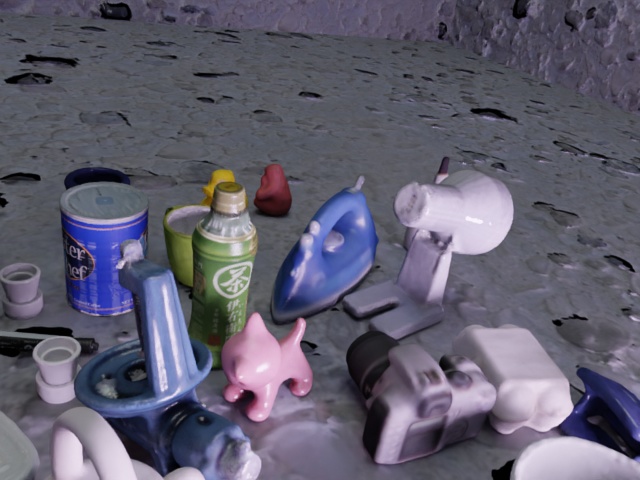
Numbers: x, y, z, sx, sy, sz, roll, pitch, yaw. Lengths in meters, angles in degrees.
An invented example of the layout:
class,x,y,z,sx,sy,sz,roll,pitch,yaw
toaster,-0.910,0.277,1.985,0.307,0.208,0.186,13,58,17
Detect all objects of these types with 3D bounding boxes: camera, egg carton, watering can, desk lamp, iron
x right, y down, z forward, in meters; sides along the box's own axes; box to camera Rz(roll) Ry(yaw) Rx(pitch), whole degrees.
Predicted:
class,x,y,z,sx,sy,sz,roll,pitch,yaw
camera,0.100,0.154,0.635,0.143,0.101,0.136,-5,33,-26
egg carton,0.227,0.163,0.694,0.107,0.069,0.150,2,30,-16
watering can,-0.153,0.198,0.376,0.100,0.194,0.173,20,30,18
desk lamp,0.153,0.010,0.793,0.204,0.213,0.117,-15,38,-38
iron,0.008,0.003,0.831,0.118,0.141,0.259,20,30,17

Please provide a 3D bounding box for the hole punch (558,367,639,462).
class,x,y,z,sx,sy,sz,roll,pitch,yaw
hole punch,0.339,0.199,0.644,0.101,0.091,0.108,-1,31,-19

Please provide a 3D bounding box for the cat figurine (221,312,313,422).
class,x,y,z,sx,sy,sz,roll,pitch,yaw
cat figurine,-0.059,0.126,0.614,0.067,0.118,0.128,29,34,31

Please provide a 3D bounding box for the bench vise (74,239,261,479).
class,x,y,z,sx,sy,sz,roll,pitch,yaw
bench vise,-0.124,0.116,0.506,0.207,0.220,0.122,19,30,15

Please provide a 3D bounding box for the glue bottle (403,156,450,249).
class,x,y,z,sx,sy,sz,roll,pitch,yaw
glue bottle,0.194,-0.060,0.974,0.078,0.173,0.037,-9,34,-31

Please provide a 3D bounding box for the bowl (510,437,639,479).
class,x,y,z,sx,sy,sz,roll,pitch,yaw
bowl,0.243,0.264,0.513,0.167,0.075,0.167,8,29,-4

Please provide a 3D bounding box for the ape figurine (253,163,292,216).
class,x,y,z,sx,sy,sz,roll,pitch,yaw
ape figurine,-0.084,-0.095,1.026,0.076,0.092,0.078,31,35,33

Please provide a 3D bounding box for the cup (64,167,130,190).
class,x,y,z,sx,sy,sz,roll,pitch,yaw
cup,-0.320,-0.048,0.862,0.117,0.095,0.092,15,29,8

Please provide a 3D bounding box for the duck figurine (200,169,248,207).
class,x,y,z,sx,sy,sz,roll,pitch,yaw
duck figurine,-0.165,-0.080,0.980,0.077,0.086,0.105,25,32,25
